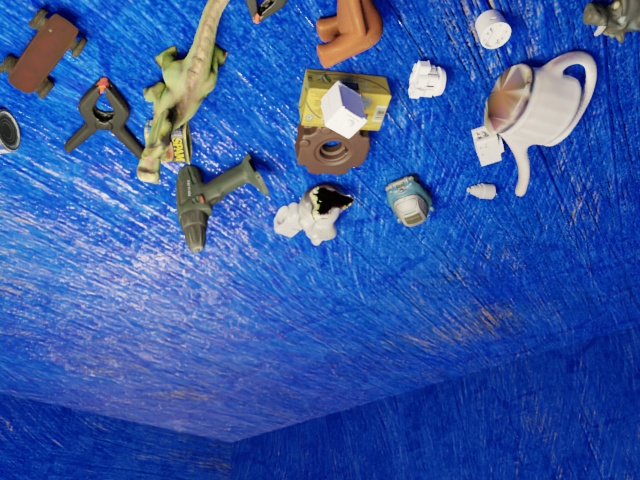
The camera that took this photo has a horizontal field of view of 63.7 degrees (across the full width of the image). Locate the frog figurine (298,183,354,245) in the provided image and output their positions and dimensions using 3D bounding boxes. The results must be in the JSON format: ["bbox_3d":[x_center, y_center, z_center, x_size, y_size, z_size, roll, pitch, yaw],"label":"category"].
[{"bbox_3d":[0.004,-0.066,1.313,0.123,0.139,0.156,40,153,9],"label":"frog figurine"}]

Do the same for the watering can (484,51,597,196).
[{"bbox_3d":[0.454,-0.247,1.116,0.224,0.106,0.340,7,124,-22],"label":"watering can"}]

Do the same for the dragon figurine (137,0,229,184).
[{"bbox_3d":[-0.244,-0.243,0.903,0.121,0.249,0.402,17,141,-24],"label":"dragon figurine"}]
